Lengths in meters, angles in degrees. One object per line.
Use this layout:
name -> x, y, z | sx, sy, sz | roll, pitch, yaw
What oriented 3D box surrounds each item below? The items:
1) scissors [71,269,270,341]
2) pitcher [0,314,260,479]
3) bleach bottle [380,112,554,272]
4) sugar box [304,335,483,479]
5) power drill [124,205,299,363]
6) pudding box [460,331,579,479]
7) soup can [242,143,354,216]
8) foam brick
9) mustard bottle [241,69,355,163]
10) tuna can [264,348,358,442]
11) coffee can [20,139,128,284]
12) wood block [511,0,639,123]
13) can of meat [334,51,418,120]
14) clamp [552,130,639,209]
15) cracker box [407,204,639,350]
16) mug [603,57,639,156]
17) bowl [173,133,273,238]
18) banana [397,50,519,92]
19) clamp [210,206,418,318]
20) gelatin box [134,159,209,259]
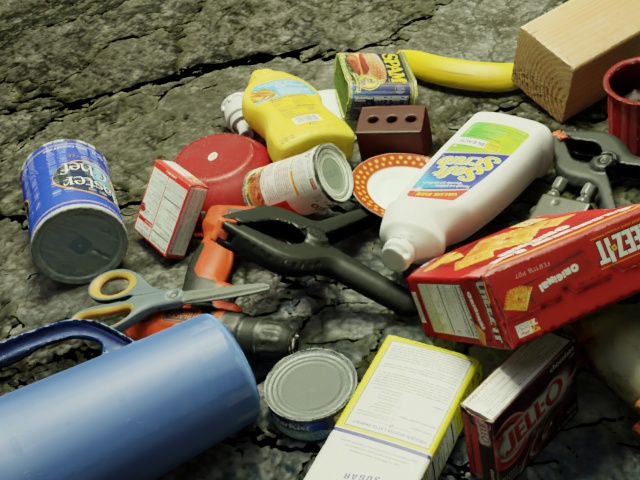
scissors -> -0.150, 0.047, 1.045 | 0.202, 0.016, 0.096 | -18, 40, 3
pitcher -> -0.184, 0.150, 0.923 | 0.242, 0.149, 0.145 | -25, 35, -19
bleach bottle -> 0.143, -0.044, 1.087 | 0.103, 0.068, 0.250 | 18, 42, 28
sugar box -> 0.065, 0.166, 0.909 | 0.093, 0.048, 0.176 | 13, 50, 27
power drill -> -0.085, 0.045, 1.078 | 0.185, 0.057, 0.187 | 6, 43, 21
pudding box -> 0.166, 0.138, 0.877 | 0.039, 0.090, 0.113 | 25, 53, 37
soup can -> -0.023, -0.058, 1.145 | 0.102, 0.068, 0.068 | -18, 33, 35
foam brick -> 0.086, -0.119, 1.227 | 0.078, 0.051, 0.053 | 0, 42, 15
mustard bottle -> -0.040, -0.150, 1.259 | 0.096, 0.058, 0.192 | -14, 41, -20
tuna can -> -0.006, 0.140, 0.965 | 0.086, 0.034, 0.086 | -8, 40, 6
coffee can -> -0.275, -0.033, 1.185 | 0.102, 0.103, 0.140 | -19, 40, -7
wood block -> 0.336, -0.236, 1.252 | 0.205, 0.090, 0.091 | -30, 58, -19
can of meat -> 0.065, -0.186, 1.291 | 0.084, 0.057, 0.102 | -1, 39, -10
clamp -> 0.313, -0.075, 1.122 | 0.120, 0.039, 0.172 | -24, 44, -8
cracker box -> 0.185, 0.028, 0.930 | 0.164, 0.072, 0.214 | -23, 2, -12
mug -> 0.365, -0.145, 1.159 | 0.117, 0.081, 0.093 | -24, 41, -12
bowl -> -0.116, -0.075, 1.228 | 0.162, 0.055, 0.162 | -8, 40, 6
banana -> 0.176, -0.209, 1.323 | 0.198, 0.037, 0.069 | 11, 21, 23
clamp -> -0.007, 0.001, 1.062 | 0.209, 0.036, 0.164 | 14, 31, -19
gelatin box -> -0.164, -0.034, 1.172 | 0.030, 0.089, 0.073 | 5, 22, -44
